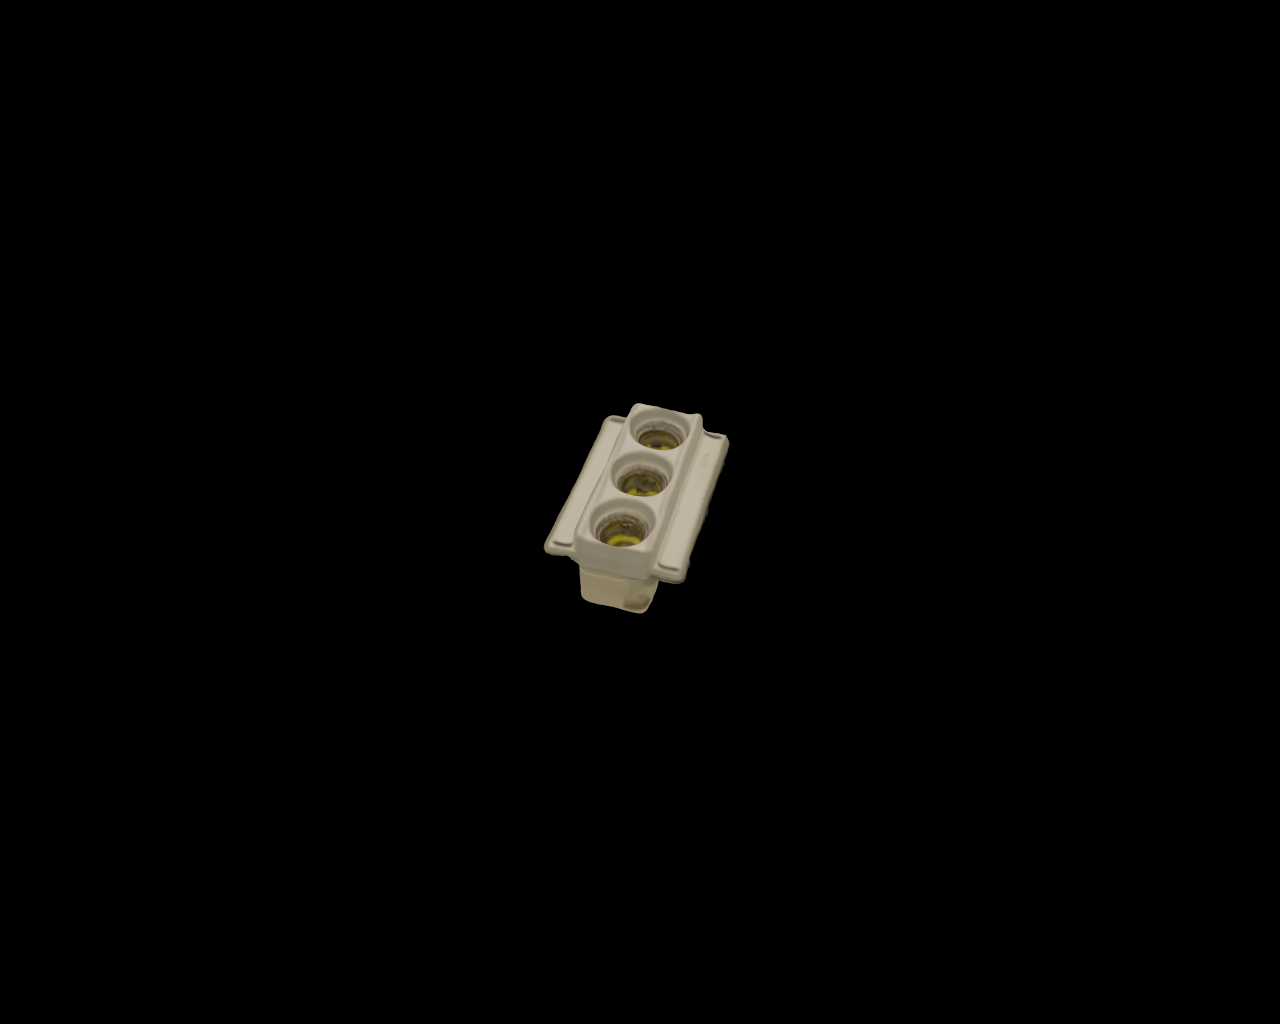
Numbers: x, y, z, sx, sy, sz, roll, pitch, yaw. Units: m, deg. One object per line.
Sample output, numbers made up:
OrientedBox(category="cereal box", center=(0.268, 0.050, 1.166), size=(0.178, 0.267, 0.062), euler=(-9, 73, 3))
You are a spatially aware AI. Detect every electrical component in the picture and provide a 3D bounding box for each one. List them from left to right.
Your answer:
OrientedBox(category="electrical component", center=(0.001, -0.003, 0.650), size=(0.079, 0.063, 0.121), euler=(11, 47, 11))
